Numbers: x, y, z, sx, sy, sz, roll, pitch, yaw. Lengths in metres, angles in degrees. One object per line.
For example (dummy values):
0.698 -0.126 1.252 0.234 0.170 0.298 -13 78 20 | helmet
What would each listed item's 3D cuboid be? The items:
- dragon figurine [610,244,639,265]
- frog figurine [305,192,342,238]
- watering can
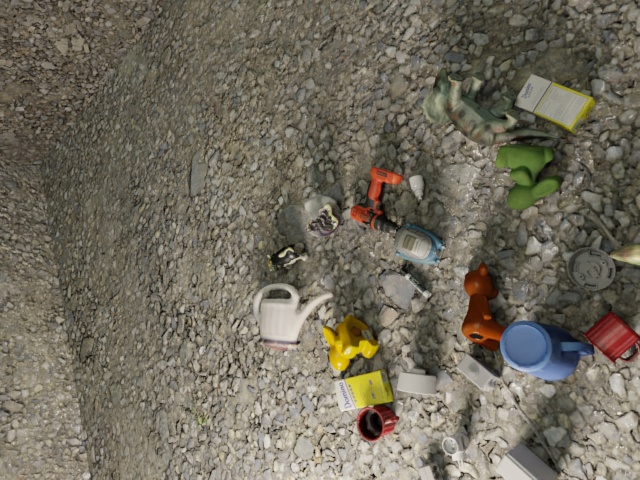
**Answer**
0.779 0.119 0.999 0.415 0.241 0.121 35 100 38 | dragon figurine
0.005 -0.088 1.742 0.162 0.122 0.135 -108 39 -66 | frog figurine
-0.103 0.261 1.734 0.347 0.103 0.226 -2 81 38 | watering can
